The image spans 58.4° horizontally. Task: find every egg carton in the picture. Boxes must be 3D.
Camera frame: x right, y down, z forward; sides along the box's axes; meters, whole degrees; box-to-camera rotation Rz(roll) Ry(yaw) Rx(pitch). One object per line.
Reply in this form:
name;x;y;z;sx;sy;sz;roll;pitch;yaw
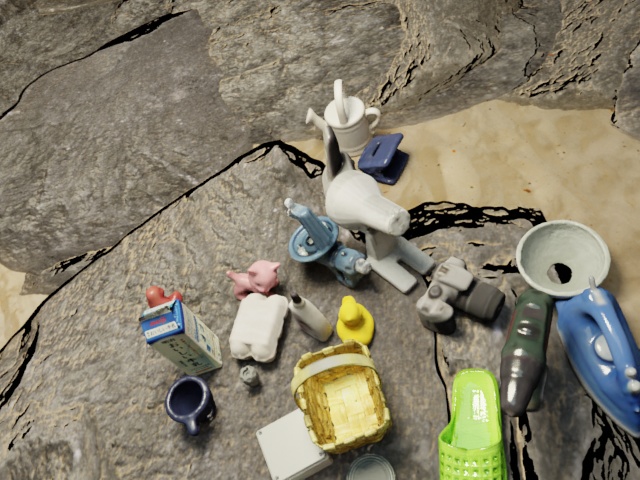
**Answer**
egg carton;-0.127;0.183;1.203;0.107;0.069;0.150;3;60;19

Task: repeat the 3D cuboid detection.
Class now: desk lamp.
desk lamp;0.124;-0.025;1.170;0.118;0.214;0.202;-45;57;-13

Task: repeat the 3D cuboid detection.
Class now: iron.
iron;0.493;0.189;0.964;0.118;0.142;0.258;-16;55;7

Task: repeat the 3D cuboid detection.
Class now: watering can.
watering can;0.054;-0.296;1.375;0.173;0.194;0.100;-23;55;2

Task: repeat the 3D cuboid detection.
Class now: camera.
camera;0.275;0.113;1.104;0.136;0.101;0.143;25;68;29

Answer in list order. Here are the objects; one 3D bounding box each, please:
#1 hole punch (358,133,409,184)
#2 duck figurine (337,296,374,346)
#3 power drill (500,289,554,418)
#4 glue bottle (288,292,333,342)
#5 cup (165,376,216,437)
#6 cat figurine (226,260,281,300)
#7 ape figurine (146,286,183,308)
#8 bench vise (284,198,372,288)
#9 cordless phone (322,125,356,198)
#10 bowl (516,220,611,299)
hole punch;0.143;-0.198;1.348;0.100;0.091;0.109;17;65;26
duck figurine;0.065;0.162;1.147;0.077;0.086;0.104;-13;56;9
power drill;0.341;0.209;0.957;0.075;0.209;0.230;10;62;23
glue bottle;-0.029;0.144;1.134;0.078;0.173;0.037;24;68;29
cup;-0.241;0.336;1.125;0.091;0.095;0.117;-24;55;2
cat figurine;-0.141;0.082;1.242;0.127;0.118;0.067;1;59;18
ape figurine;-0.358;0.135;1.291;0.077;0.092;0.076;6;61;20
bench vise;0.015;-0.006;1.187;0.206;0.220;0.121;9;62;22
cordless phone;0.037;-0.156;1.297;0.094;0.185;0.147;-19;55;5
bowl;0.463;0.049;1.103;0.167;0.075;0.167;-8;57;12
